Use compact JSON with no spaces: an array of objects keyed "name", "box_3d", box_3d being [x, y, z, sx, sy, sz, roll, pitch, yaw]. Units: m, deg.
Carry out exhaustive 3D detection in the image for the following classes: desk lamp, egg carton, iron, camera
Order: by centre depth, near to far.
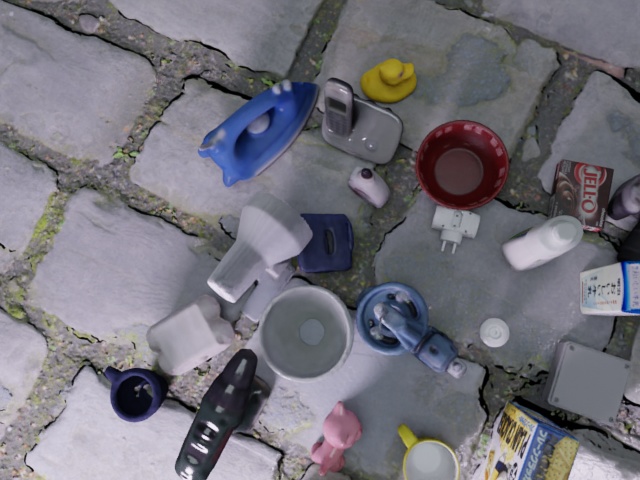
[{"name":"camera","box_3d":[0.548,-0.019,0.951,0.143,0.101,0.137,37,88,10]},{"name":"desk lamp","box_3d":[-0.102,0.034,0.962,0.118,0.213,0.203,35,88,10]},{"name":"iron","box_3d":[-0.109,-0.220,1.031,0.258,0.141,0.118,-42,80,0]},{"name":"egg carton","box_3d":[-0.233,0.173,1.032,0.150,0.069,0.107,-32,80,2]}]

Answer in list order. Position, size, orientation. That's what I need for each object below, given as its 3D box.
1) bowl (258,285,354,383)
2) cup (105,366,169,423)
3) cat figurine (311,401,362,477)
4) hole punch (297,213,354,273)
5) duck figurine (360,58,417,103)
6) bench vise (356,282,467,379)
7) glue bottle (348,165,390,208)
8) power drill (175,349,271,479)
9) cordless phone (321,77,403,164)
[{"name":"bowl","box_3d":[-0.021,0.164,1.006,0.167,0.075,0.167,-1,83,7]},{"name":"cup","box_3d":[-0.321,0.263,1.018,0.117,0.095,0.092,35,88,10]},{"name":"cat figurine","box_3d":[0.028,0.334,0.957,0.067,0.118,0.128,25,86,9]},{"name":"hole punch","box_3d":[0.009,0.004,1.015,0.101,0.091,0.109,-5,82,6]},{"name":"duck figurine","box_3d":[0.125,-0.299,1.042,0.104,0.086,0.077,-6,82,6]},{"name":"bench vise","box_3d":[0.150,0.138,0.916,0.207,0.220,0.121,19,85,9]},{"name":"glue bottle","box_3d":[0.081,-0.099,0.978,0.078,0.173,0.037,31,87,10]},{"name":"power drill","box_3d":[-0.148,0.275,0.939,0.075,0.208,0.230,27,87,10]},{"name":"cordless phone","box_3d":[0.070,-0.210,0.987,0.147,0.185,0.094,21,86,9]}]
